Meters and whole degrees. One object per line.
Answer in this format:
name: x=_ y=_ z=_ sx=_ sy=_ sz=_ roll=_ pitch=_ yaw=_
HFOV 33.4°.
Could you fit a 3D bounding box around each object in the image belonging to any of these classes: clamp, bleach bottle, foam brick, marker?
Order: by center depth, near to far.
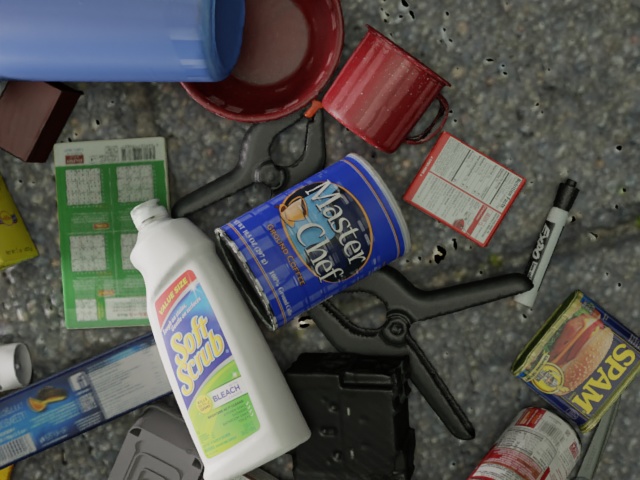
bleach bottle: x=-0.106 y=0.084 z=0.943 sx=0.103 sy=0.068 sz=0.251 roll=-31 pitch=82 yaw=24
marker: x=0.207 y=0.002 z=0.969 sx=0.020 sy=0.020 sz=0.121 roll=22 pitch=96 yaw=4
clamp: x=-0.057 y=-0.059 z=0.980 sx=0.120 sy=0.039 sz=0.171 roll=23 pitch=93 yaw=-16
clamp: x=0.075 y=0.088 z=0.981 sx=0.210 sy=0.036 sz=0.164 roll=13 pitch=101 yaw=9
foam brick: x=-0.270 y=-0.117 z=0.996 sx=0.051 sy=0.053 sz=0.078 roll=30 pitch=96 yaw=3

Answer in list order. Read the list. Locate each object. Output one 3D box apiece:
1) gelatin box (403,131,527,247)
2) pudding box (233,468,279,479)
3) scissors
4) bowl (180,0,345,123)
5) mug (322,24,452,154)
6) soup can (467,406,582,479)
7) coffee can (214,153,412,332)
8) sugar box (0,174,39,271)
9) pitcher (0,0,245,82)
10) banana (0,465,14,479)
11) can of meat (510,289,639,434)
gelatin box: x=0.131 y=-0.046 z=0.970 sx=0.089 sy=0.030 sz=0.073 roll=31 pitch=95 yaw=3
pudding box: x=-0.061 y=0.263 z=0.989 sx=0.114 sy=0.039 sz=0.090 roll=25 pitch=95 yaw=25
scissors: x=0.220 y=0.234 z=0.986 sx=0.096 sy=0.016 sz=0.202 roll=5 pitch=94 yaw=6
bowl: x=-0.056 y=-0.186 z=0.967 sx=0.162 sy=0.055 sz=0.162 roll=0 pitch=94 yaw=6
mug: x=0.064 y=-0.126 z=0.949 sx=0.117 sy=0.093 sz=0.081 roll=28 pitch=104 yaw=-33
soup can: x=0.177 y=0.203 z=0.936 sx=0.068 sy=0.069 sz=0.102 roll=46 pitch=54 yaw=1
coffee can: x=-0.006 y=0.001 z=0.930 sx=0.140 sy=0.103 sz=0.103 roll=-30 pitch=90 yaw=-11
sugar box: x=-0.329 y=-0.054 z=0.987 sx=0.048 sy=0.093 sz=0.176 roll=-23 pitch=92 yaw=6
pitcher: x=-0.190 y=-0.205 z=0.901 sx=0.243 sy=0.145 sz=0.149 roll=5 pitch=128 yaw=11
banana: x=-0.306 y=0.239 z=1.035 sx=0.069 sy=0.037 sz=0.198 roll=1 pitch=96 yaw=-12
can of meat: x=0.233 y=0.106 z=0.956 sx=0.084 sy=0.057 sz=0.102 roll=38 pitch=97 yaw=5
